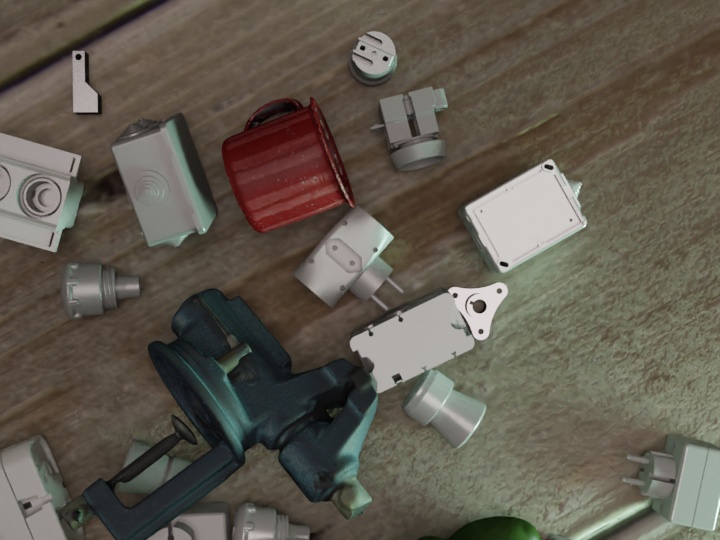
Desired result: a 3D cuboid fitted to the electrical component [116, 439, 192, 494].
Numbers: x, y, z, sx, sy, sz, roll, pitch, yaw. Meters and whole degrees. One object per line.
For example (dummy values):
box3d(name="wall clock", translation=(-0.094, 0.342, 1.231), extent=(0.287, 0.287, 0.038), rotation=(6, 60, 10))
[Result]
box3d(name="electrical component", translation=(-0.161, 0.168, 0.880), extent=(0.065, 0.044, 0.044), rotation=(18, 91, -7))

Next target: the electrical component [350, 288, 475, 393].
box3d(name="electrical component", translation=(0.041, 0.055, 0.873), extent=(0.089, 0.055, 0.050), rotation=(-26, 94, 2))

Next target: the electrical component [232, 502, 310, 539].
box3d(name="electrical component", translation=(-0.073, 0.216, 0.881), extent=(0.062, 0.048, 0.048), rotation=(7, 91, -9))

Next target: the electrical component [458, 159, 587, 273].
box3d(name="electrical component", translation=(0.135, -0.046, 0.872), extent=(0.096, 0.061, 0.061), rotation=(-30, 92, -1))

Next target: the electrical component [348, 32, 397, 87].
box3d(name="electrical component", translation=(0.011, -0.172, 0.874), extent=(0.040, 0.046, 0.040), rotation=(0, 91, -1))

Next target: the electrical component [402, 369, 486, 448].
box3d(name="electrical component", translation=(0.069, 0.113, 0.882), extent=(0.055, 0.045, 0.045), rotation=(36, 90, -1))

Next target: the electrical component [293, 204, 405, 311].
box3d(name="electrical component", translation=(0.000, 0.000, 0.879), extent=(0.079, 0.043, 0.077), rotation=(41, 90, -2))

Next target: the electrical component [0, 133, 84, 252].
box3d(name="electrical component", translation=(-0.289, -0.069, 0.860), extent=(0.121, 0.063, 0.078), rotation=(16, 91, -2))

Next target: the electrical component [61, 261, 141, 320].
box3d(name="electrical component", translation=(-0.210, 0.015, 0.874), extent=(0.062, 0.048, 0.048), rotation=(-4, 91, -8))

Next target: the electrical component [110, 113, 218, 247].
box3d(name="electrical component", translation=(-0.153, -0.071, 0.845), extent=(0.048, 0.099, 0.099), rotation=(-18, 103, 3))

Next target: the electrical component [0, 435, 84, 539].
box3d(name="electrical component", translation=(-0.272, 0.190, 0.870), extent=(0.059, 0.054, 0.095), rotation=(-23, 92, -1))

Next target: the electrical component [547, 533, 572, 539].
box3d(name="electrical component", translation=(0.183, 0.272, 0.887), extent=(0.076, 0.047, 0.083), rotation=(18, 91, -2))

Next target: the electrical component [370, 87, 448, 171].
box3d(name="electrical component", translation=(0.043, -0.113, 0.877), extent=(0.066, 0.048, 0.055), rotation=(-14, 84, -1))

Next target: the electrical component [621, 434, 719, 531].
box3d(name="electrical component", translation=(0.254, 0.171, 0.887), extent=(0.077, 0.047, 0.065), rotation=(12, 91, -2))

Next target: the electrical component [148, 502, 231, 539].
box3d(name="electrical component", translation=(-0.149, 0.220, 0.863), extent=(0.083, 0.076, 0.047), rotation=(-2, 92, -2))
